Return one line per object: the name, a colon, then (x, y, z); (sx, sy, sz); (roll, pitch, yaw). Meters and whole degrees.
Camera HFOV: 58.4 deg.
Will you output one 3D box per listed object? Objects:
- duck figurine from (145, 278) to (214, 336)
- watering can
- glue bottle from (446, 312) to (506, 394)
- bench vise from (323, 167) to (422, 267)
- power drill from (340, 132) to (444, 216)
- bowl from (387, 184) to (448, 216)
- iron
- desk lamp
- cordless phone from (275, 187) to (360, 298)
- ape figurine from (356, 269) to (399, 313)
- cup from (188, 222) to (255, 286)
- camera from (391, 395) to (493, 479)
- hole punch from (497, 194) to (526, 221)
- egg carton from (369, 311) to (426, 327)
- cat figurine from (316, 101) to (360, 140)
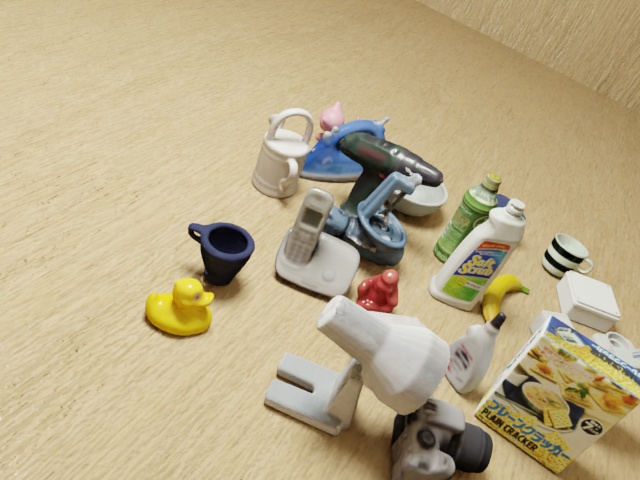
duck figurine: (-0.213, 0.093, 0.882); (0.105, 0.086, 0.077); (13, 39, -12)
watering can: (-0.078, -0.198, 1.208); (0.101, 0.194, 0.172); (-17, 53, -40)
glue bottle: (0.261, 0.178, 0.951); (0.037, 0.173, 0.078); (-7, 47, -33)
bench vise: (0.093, -0.044, 1.092); (0.208, 0.219, 0.121); (1, 43, -25)
power drill: (0.128, -0.115, 1.203); (0.229, 0.208, 0.076); (38, 40, 18)
bowl: (0.211, -0.108, 1.346); (0.168, 0.074, 0.167); (14, 39, -11)
iron: (0.061, -0.224, 1.353); (0.259, 0.141, 0.118); (-16, 52, -39)
desk lamp: (0.050, 0.181, 0.807); (0.203, 0.213, 0.118); (23, 38, 0)
cordless phone: (0.009, 0.004, 1.021); (0.147, 0.185, 0.094); (21, 38, -3)
ape figurine: (0.115, 0.090, 1.048); (0.077, 0.092, 0.076); (43, 42, 23)
cup: (-0.177, 0.026, 0.973); (0.117, 0.095, 0.092); (25, 38, 2)
camera: (0.181, 0.297, 0.828); (0.137, 0.101, 0.143); (20, 38, -4)
hole punch: (0.417, -0.048, 1.367); (0.101, 0.091, 0.108); (-9, 48, -34)
egg carton: (0.119, 0.178, 0.963); (0.150, 0.069, 0.107); (9, 40, -17)
cat figurine: (0.045, -0.291, 1.444); (0.128, 0.117, 0.067); (-4, 45, -30)
